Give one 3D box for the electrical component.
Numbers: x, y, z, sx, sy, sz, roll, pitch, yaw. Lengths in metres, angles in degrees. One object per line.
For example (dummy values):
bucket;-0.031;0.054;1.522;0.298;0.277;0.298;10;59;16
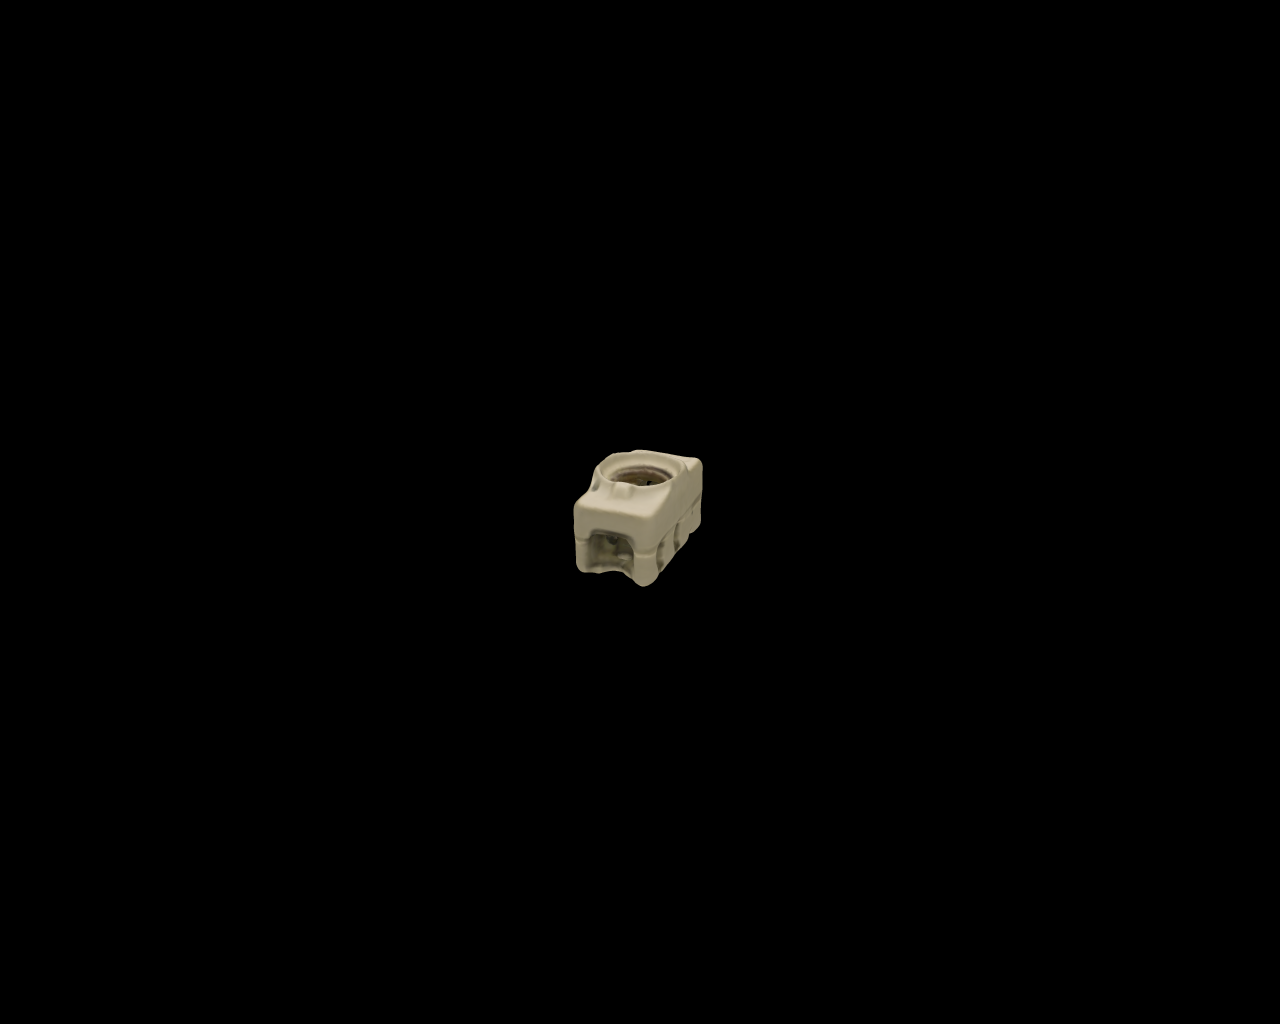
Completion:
electrical component;0.001;-0.003;0.650;0.050;0.055;0.090;11;29;21
